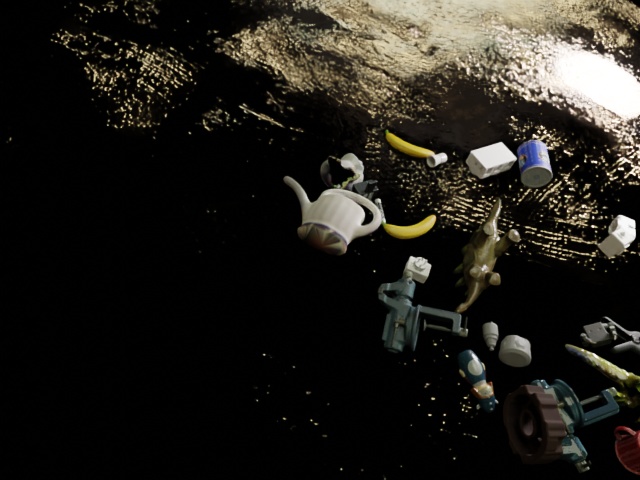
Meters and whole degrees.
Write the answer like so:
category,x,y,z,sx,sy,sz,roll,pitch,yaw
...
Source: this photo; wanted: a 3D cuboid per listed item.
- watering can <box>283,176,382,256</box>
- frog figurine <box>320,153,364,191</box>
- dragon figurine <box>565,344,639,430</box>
category,x,y,z,sx,sy,sz,roll,pitch,yaw
watering can,0.005,-0.077,1.529,0.349,0.101,0.229,19,52,19
frog figurine,0.075,-0.220,1.666,0.137,0.121,0.161,13,15,8
dragon figurine,0.886,0.394,1.376,0.243,0.120,0.417,-5,39,-38
